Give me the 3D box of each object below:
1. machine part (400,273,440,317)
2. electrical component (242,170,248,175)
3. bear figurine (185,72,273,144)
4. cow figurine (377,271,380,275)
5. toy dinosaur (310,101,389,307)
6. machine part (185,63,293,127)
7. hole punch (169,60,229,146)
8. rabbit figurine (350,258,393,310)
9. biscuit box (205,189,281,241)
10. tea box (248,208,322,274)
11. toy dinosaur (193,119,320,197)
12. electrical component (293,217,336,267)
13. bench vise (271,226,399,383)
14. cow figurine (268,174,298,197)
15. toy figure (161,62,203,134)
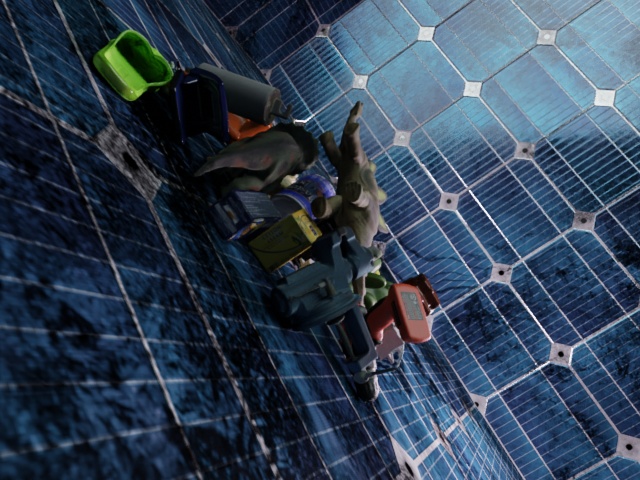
[{"bbox_3d":[0.216,0.180,1.441,0.087,0.201,0.201,58,9,1],"label":"machine part"},{"bbox_3d":[-0.159,-0.184,1.221,0.094,0.063,0.021,60,9,30],"label":"electrical component"},{"bbox_3d":[-0.212,-0.307,1.200,0.195,0.132,0.120,54,6,-50],"label":"bear figurine"},{"bbox_3d":[0.104,0.134,1.433,0.068,0.098,0.167,62,28,2],"label":"cow figurine"},{"bbox_3d":[0.074,-0.063,1.084,0.198,0.105,0.471,32,58,-56],"label":"toy dinosaur"},{"bbox_3d":[-0.168,-0.288,1.066,0.243,0.079,0.079,23,3,11],"label":"machine part"},{"bbox_3d":[-0.205,-0.230,0.923,0.116,0.092,0.142,-106,-169,-55],"label":"hole punch"},{"bbox_3d":[0.088,0.119,1.241,0.170,0.159,0.121,31,31,-34],"label":"rabbit figurine"},{"bbox_3d":[-0.123,-0.043,0.914,0.063,0.059,0.202,56,9,3],"label":"biscuit box"},{"bbox_3d":[-0.059,-0.003,0.988,0.068,0.098,0.169,56,7,-2],"label":"tea box"},{"bbox_3d":[-0.101,-0.157,1.026,0.131,0.192,0.405,53,8,-6],"label":"toy dinosaur"},{"bbox_3d":[-0.002,-0.004,1.173,0.058,0.134,0.115,56,10,-8],"label":"electrical component"},{"bbox_3d":[0.037,0.109,0.871,0.223,0.129,0.240,-26,92,-47],"label":"bench vise"},{"bbox_3d":[-0.101,-0.136,1.299,0.127,0.085,0.195,43,12,-32],"label":"cow figurine"},{"bbox_3d":[-0.262,-0.275,1.030,0.058,0.064,0.154,-31,79,-44],"label":"toy figure"}]
